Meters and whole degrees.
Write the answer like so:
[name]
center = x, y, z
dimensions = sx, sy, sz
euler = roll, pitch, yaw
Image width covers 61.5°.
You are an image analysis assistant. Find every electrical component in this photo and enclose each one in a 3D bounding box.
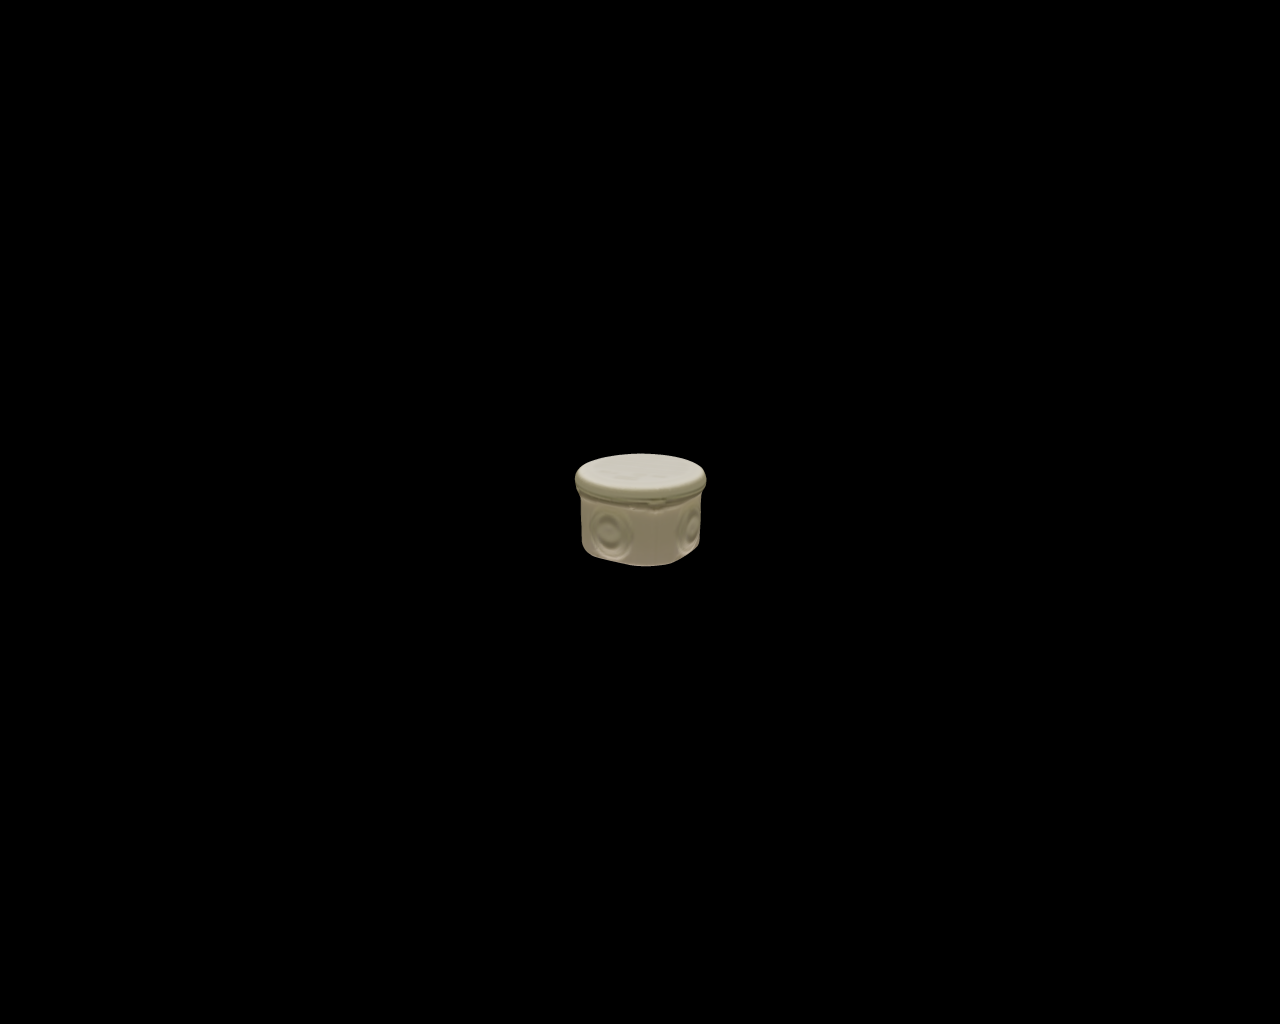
[electrical component]
center = 0.001, -0.003, 0.650
dimensions = 0.080, 0.051, 0.080
euler = 0, 18, 0
